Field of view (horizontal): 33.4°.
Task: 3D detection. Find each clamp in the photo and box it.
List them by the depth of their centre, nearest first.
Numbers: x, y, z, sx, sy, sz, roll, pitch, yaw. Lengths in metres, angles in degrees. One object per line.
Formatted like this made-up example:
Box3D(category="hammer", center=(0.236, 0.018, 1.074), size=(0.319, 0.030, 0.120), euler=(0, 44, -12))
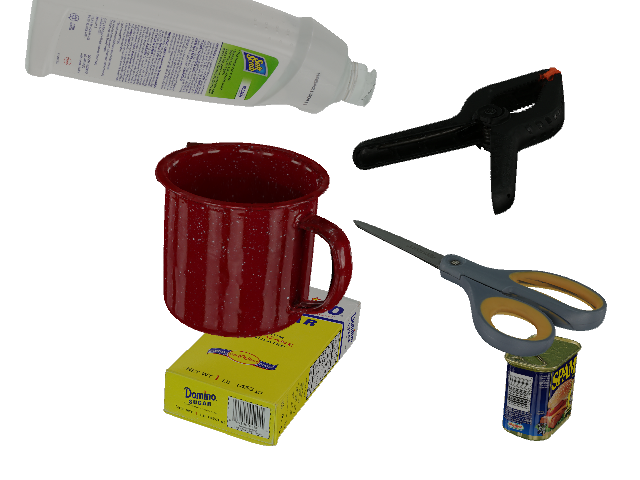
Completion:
Box3D(category="clamp", center=(0.155, -0.093, 0.935), size=(0.209, 0.036, 0.165), euler=(-31, 39, -27))

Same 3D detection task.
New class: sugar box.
Box3D(category="sugar box", center=(-0.041, 0.089, 0.848), size=(0.093, 0.048, 0.176), euler=(15, 30, 17))

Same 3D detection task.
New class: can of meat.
Box3D(category="can of meat", center=(0.234, 0.156, 1.136), size=(0.058, 0.084, 0.101), euler=(12, 18, 32))

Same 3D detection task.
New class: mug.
Box3D(category="mug", center=(-0.034, 0.003, 0.579), size=(0.117, 0.081, 0.093), euler=(18, 28, 26))

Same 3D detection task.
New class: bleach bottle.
Box3D(category="bleach bottle", center=(-0.084, -0.140, 0.789), size=(0.250, 0.068, 0.103), euler=(13, -34, -12))

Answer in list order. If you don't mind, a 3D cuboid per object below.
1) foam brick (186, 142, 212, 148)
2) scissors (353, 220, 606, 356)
Box3D(category="foam brick", center=(-0.111, -0.072, 1.167), size=(0.078, 0.051, 0.053), euler=(4, 29, -6))
Box3D(category="scissors", center=(0.090, 0.030, 0.726), size=(0.202, 0.016, 0.096), euler=(16, 34, 26))
